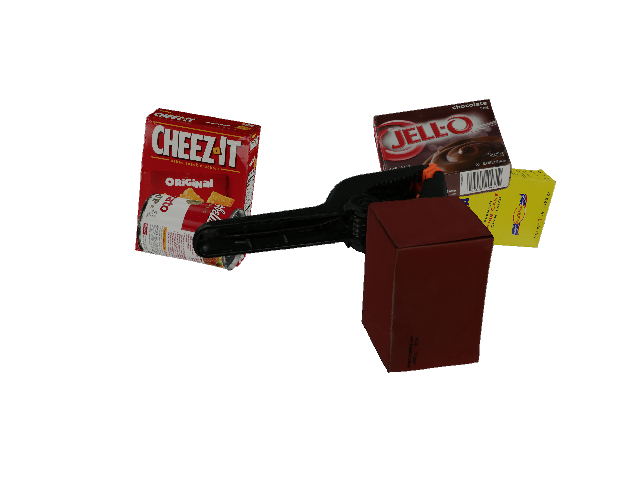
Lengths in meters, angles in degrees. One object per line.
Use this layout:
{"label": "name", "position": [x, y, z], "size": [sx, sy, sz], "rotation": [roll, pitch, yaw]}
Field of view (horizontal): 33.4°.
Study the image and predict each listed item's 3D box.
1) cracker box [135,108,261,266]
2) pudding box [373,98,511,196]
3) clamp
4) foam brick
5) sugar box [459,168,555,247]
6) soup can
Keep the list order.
{"label": "cracker box", "position": [-0.187, -0.078, 1.611], "size": [0.164, 0.214, 0.072], "rotation": [10, 20, 6]}
{"label": "pudding box", "position": [0.110, -0.081, 0.977], "size": [0.113, 0.090, 0.039], "rotation": [-7, -41, -2]}
{"label": "clamp", "position": [0.022, -0.012, 0.770], "size": [0.165, 0.036, 0.209], "rotation": [17, 31, 24]}
{"label": "foam brick", "position": [0.054, 0.022, 0.559], "size": [0.053, 0.078, 0.051], "rotation": [-5, 31, -13]}
{"label": "sugar box", "position": [0.190, -0.044, 1.298], "size": [0.176, 0.093, 0.048], "rotation": [2, 24, -20]}
{"label": "soup can", "position": [-0.139, -0.010, 1.158], "size": [0.102, 0.068, 0.068], "rotation": [11, 3, 13]}
